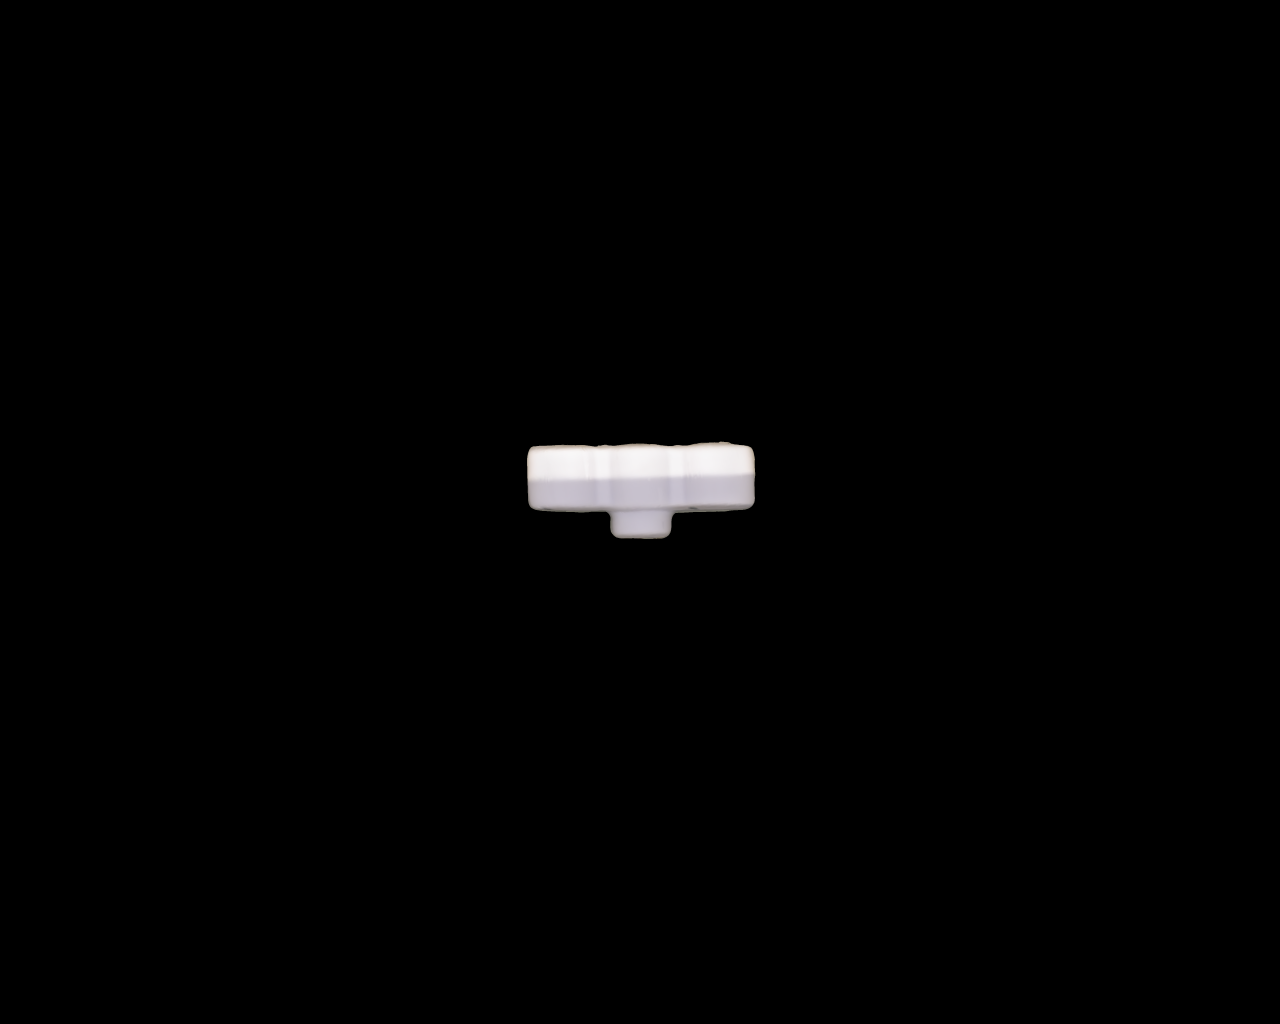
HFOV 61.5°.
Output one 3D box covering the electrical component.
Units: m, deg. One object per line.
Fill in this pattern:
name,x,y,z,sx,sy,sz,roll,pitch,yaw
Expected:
electrical component,0.001,-0.003,0.650,0.138,0.073,0.052,0,0,0
